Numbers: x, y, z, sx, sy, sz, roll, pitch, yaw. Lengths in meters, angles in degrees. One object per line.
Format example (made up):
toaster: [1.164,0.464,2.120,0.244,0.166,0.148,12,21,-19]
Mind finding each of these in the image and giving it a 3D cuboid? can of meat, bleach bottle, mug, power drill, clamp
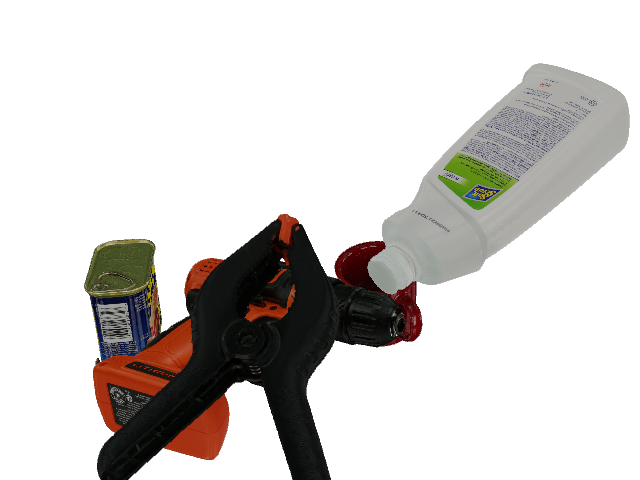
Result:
can of meat: [-0.177,0.059,0.980,0.057,0.084,0.102,-4,26,-2]
bleach bottle: [0.125,-0.043,0.812,0.250,0.068,0.103,-37,44,-28]
mug: [0.070,0.065,1.145,0.093,0.081,0.117,-24,41,-28]
power drill: [-0.054,0.078,0.762,0.185,0.057,0.187,8,28,30]
clamp: [-0.027,0.067,0.551,0.120,0.171,0.039,19,-26,12]
